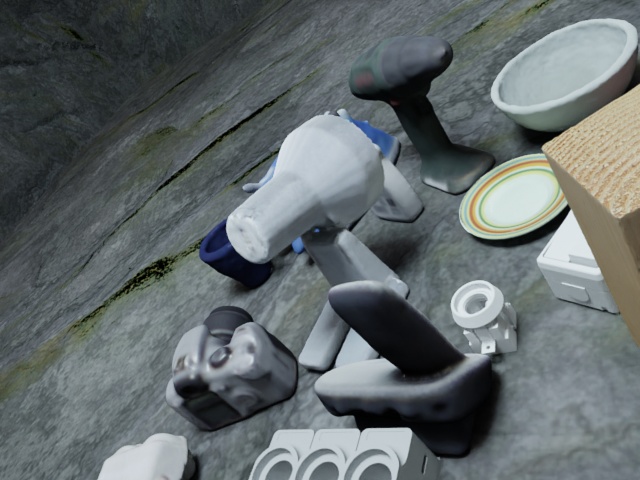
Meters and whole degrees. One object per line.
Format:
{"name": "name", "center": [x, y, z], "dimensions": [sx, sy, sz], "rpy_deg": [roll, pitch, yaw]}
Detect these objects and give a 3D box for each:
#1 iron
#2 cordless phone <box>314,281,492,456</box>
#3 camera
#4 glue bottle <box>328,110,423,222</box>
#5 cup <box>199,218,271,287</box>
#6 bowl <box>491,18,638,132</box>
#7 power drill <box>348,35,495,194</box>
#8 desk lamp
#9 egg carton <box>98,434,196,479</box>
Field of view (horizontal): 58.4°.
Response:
{"name": "iron", "center": [0.006, -0.107, 0.835], "dimensions": [0.258, 0.142, 0.118], "rpy_deg": [-50, 31, -17]}
{"name": "cordless phone", "center": [0.045, 0.093, 0.477], "dimensions": [0.147, 0.185, 0.094], "rpy_deg": [-15, 38, 36]}
{"name": "camera", "center": [-0.110, 0.133, 0.684], "dimensions": [0.143, 0.101, 0.137], "rpy_deg": [-27, 32, 21]}
{"name": "glue bottle", "center": [0.062, -0.095, 0.725], "dimensions": [0.037, 0.173, 0.077], "rpy_deg": [-50, 32, -18]}
{"name": "cup", "center": [-0.105, 0.020, 0.836], "dimensions": [0.117, 0.095, 0.092], "rpy_deg": [-14, 38, 37]}
{"name": "bowl", "center": [0.295, -0.182, 0.680], "dimensions": [0.167, 0.075, 0.167], "rpy_deg": [-28, 32, 20]}
{"name": "power drill", "center": [0.126, -0.159, 0.703], "dimensions": [0.076, 0.209, 0.228], "rpy_deg": [-44, 30, -7]}
{"name": "desk lamp", "center": [0.006, 0.002, 0.616], "dimensions": [0.117, 0.214, 0.203], "rpy_deg": [-7, 44, 44]}
{"name": "egg carton", "center": [-0.191, 0.282, 0.606], "dimensions": [0.107, 0.070, 0.150], "rpy_deg": [-26, 32, 22]}
